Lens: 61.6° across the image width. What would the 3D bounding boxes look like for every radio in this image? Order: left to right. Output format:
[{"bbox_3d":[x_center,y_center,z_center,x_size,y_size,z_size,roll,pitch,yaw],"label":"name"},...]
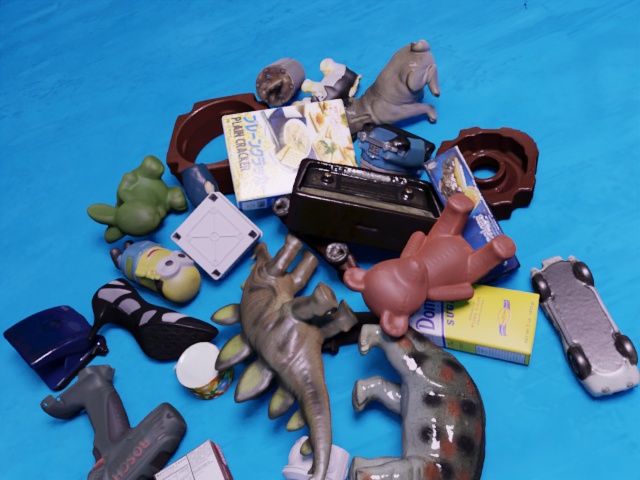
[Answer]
[{"bbox_3d":[0.069,-0.054,0.834,0.230,0.073,0.131,12,34,-3],"label":"radio"}]

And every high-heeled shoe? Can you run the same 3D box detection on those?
[{"bbox_3d":[-0.270,0.116,0.889,0.249,0.086,0.145,0,36,10],"label":"high-heeled shoe"}]

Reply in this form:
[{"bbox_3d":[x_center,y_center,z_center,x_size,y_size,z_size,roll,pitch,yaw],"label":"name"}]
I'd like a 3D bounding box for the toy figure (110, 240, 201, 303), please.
[{"bbox_3d":[-0.281,0.050,0.928,0.180,0.089,0.082,12,55,33],"label":"toy figure"}]

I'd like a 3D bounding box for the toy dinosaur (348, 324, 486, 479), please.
[{"bbox_3d":[0.134,0.219,0.650,0.192,0.131,0.405,8,56,-1],"label":"toy dinosaur"}]

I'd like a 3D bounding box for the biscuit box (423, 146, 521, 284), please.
[{"bbox_3d":[0.226,-0.036,0.802,0.059,0.062,0.202,-28,74,16],"label":"biscuit box"}]

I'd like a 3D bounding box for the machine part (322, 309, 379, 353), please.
[{"bbox_3d":[0.052,0.128,0.801,0.139,0.039,0.084,-11,46,11],"label":"machine part"}]

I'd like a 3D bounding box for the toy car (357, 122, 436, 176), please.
[{"bbox_3d":[0.121,-0.139,0.921,0.109,0.161,0.102,28,112,24],"label":"toy car"}]

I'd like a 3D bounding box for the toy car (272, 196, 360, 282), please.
[{"bbox_3d":[-0.002,-0.003,0.874,0.053,0.089,0.202,-43,54,-10],"label":"toy car"}]

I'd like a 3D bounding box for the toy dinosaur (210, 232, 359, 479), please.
[{"bbox_3d":[-0.048,0.137,0.757,0.198,0.105,0.472,-41,35,6],"label":"toy dinosaur"}]

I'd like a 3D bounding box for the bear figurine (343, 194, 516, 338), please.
[{"bbox_3d":[0.138,0.032,0.697,0.196,0.132,0.120,-15,57,-41],"label":"bear figurine"}]

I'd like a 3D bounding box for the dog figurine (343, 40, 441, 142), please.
[{"bbox_3d":[0.111,-0.273,0.987,0.191,0.172,0.121,-14,42,-2],"label":"dog figurine"}]

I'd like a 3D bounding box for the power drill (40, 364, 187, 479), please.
[{"bbox_3d":[-0.321,0.293,0.769,0.232,0.085,0.208,-41,51,-15],"label":"power drill"}]

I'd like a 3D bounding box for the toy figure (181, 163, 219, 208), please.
[{"bbox_3d":[-0.201,-0.059,0.963,0.058,0.154,0.064,-21,7,-13],"label":"toy figure"}]

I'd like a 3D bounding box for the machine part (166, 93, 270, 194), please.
[{"bbox_3d":[-0.189,-0.188,1.064,0.202,0.087,0.201,-6,55,11],"label":"machine part"}]

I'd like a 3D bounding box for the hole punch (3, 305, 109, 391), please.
[{"bbox_3d":[-0.440,0.166,0.891,0.142,0.092,0.116,26,63,34],"label":"hole punch"}]

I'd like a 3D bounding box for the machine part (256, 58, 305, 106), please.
[{"bbox_3d":[-0.077,-0.320,1.082,0.079,0.079,0.243,-10,22,10],"label":"machine part"}]

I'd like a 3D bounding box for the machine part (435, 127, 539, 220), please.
[{"bbox_3d":[0.273,-0.110,0.890,0.179,0.056,0.179,-8,55,12],"label":"machine part"}]

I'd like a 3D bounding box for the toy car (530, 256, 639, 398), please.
[{"bbox_3d":[0.348,0.107,0.715,0.074,0.056,0.202,-20,51,10],"label":"toy car"}]

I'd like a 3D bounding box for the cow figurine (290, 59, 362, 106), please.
[{"bbox_3d":[0.011,-0.285,1.087,0.098,0.068,0.167,27,68,24],"label":"cow figurine"}]

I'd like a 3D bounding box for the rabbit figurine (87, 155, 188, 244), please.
[{"bbox_3d":[-0.334,-0.062,0.968,0.159,0.121,0.170,-23,28,0],"label":"rabbit figurine"}]
